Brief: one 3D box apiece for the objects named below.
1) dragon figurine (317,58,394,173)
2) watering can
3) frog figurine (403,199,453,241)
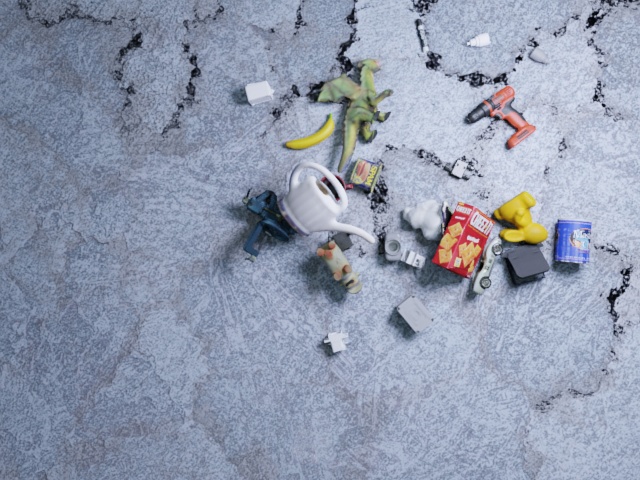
[{"bbox_3d":[0.100,-0.452,1.763,0.244,0.121,0.412,35,85,17],"label":"dragon figurine"},{"bbox_3d":[0.005,-0.084,1.667,0.221,0.105,0.348,-36,89,25],"label":"watering can"},{"bbox_3d":[0.361,-0.067,1.724,0.159,0.123,0.137,0,97,40],"label":"frog figurine"}]
